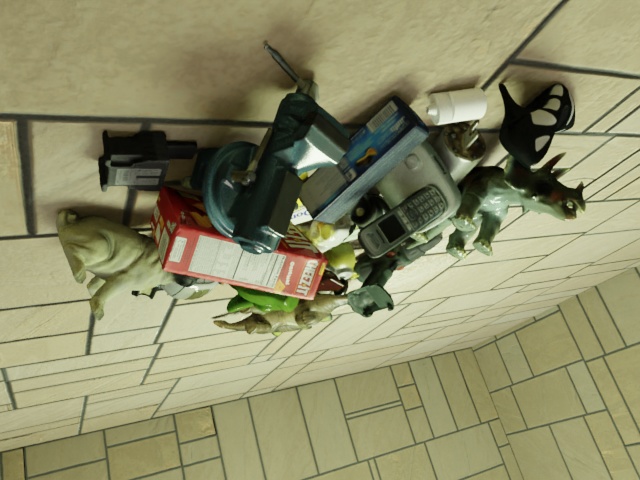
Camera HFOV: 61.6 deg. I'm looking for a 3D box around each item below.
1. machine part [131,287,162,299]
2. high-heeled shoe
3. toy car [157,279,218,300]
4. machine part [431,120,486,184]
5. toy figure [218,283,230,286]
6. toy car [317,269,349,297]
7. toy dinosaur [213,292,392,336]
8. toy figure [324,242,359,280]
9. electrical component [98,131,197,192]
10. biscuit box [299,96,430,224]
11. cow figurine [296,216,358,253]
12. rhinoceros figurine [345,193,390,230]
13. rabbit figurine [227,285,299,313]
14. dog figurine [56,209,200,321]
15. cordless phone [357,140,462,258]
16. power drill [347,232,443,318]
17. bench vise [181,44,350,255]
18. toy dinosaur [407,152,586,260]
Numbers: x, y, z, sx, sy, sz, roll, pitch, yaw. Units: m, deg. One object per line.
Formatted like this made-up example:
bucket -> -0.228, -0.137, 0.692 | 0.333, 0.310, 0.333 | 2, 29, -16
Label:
machine part -> -0.298, 0.085, 1.062 | 0.139, 0.039, 0.084 | -3, 146, -26
high-heeled shoe -> 0.348, -0.158, 0.810 | 0.248, 0.145, 0.086 | 4, 151, -38
toy car -> -0.233, 0.055, 0.951 | 0.109, 0.103, 0.161 | -32, 152, 35
machine part -> 0.198, -0.116, 0.894 | 0.079, 0.079, 0.243 | -8, 156, -22
toy figure -> -0.156, 0.061, 1.084 | 0.154, 0.058, 0.064 | -9, 131, -15
toy car -> -0.023, 0.082, 1.110 | 0.089, 0.053, 0.202 | 33, 155, -28
toy dinosaur -> -0.045, 0.182, 1.398 | 0.472, 0.105, 0.198 | -9, 166, 4
toy figure -> 0.031, 0.058, 1.181 | 0.082, 0.089, 0.180 | -13, 166, -7
electrical component -> -0.214, -0.098, 0.676 | 0.119, 0.048, 0.075 | -1, 154, -30
biscuit box -> 0.060, -0.110, 0.766 | 0.202, 0.059, 0.062 | -41, 157, 21
cow figurine -> -0.003, -0.004, 1.030 | 0.098, 0.068, 0.167 | -5, 157, -44
rhinoceros figurine -> 0.080, -0.056, 0.920 | 0.073, 0.112, 0.190 | -43, 163, 16
rabbit figurine -> -0.101, 0.096, 1.010 | 0.159, 0.121, 0.170 | -9, 156, 7
dog figurine -> -0.273, 0.008, 0.809 | 0.190, 0.121, 0.172 | -24, 129, -17
cordless phone -> 0.108, -0.064, 0.812 | 0.184, 0.146, 0.089 | -33, 180, -26
power drill -> 0.153, 0.067, 1.189 | 0.232, 0.207, 0.086 | -25, 115, 39
bench vise -> -0.087, -0.094, 0.659 | 0.241, 0.223, 0.128 | 4, 172, 43
toy dinosaur -> 0.277, -0.072, 0.976 | 0.131, 0.192, 0.405 | 38, 167, -15
